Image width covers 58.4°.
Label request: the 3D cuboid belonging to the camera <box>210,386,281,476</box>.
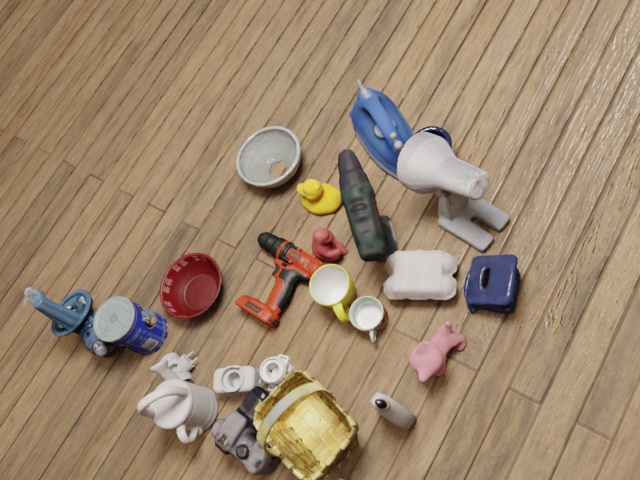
[{"bbox_3d":[-0.133,0.373,1.144,0.142,0.101,0.137,29,79,28],"label":"camera"}]

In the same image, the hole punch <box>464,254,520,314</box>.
[{"bbox_3d":[0.332,0.084,1.112,0.100,0.091,0.109,6,70,22],"label":"hole punch"}]

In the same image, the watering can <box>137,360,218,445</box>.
[{"bbox_3d":[-0.301,0.330,1.169,0.172,0.194,0.101,37,83,29],"label":"watering can"}]

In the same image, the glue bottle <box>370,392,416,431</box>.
[{"bbox_3d":[0.124,0.306,1.041,0.078,0.173,0.037,30,80,28],"label":"glue bottle"}]

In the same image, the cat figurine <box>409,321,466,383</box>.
[{"bbox_3d":[0.215,0.209,1.084,0.067,0.118,0.128,33,81,28],"label":"cat figurine"}]

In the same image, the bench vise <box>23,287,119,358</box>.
[{"bbox_3d":[-0.557,0.175,1.313,0.206,0.220,0.121,19,75,26],"label":"bench vise"}]

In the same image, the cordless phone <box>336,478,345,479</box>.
[{"bbox_3d":[0.006,0.493,0.994,0.093,0.185,0.148,27,78,27],"label":"cordless phone"}]

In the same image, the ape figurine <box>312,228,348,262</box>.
[{"bbox_3d":[0.012,0.005,1.260,0.076,0.092,0.078,-14,64,14],"label":"ape figurine"}]

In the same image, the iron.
[{"bbox_3d":[0.151,-0.246,1.292,0.118,0.142,0.258,-31,61,5],"label":"iron"}]

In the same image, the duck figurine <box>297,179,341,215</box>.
[{"bbox_3d":[-0.004,-0.107,1.318,0.104,0.086,0.077,10,71,23],"label":"duck figurine"}]

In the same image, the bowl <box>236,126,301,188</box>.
[{"bbox_3d":[-0.115,-0.191,1.401,0.167,0.075,0.167,-7,65,16],"label":"bowl"}]

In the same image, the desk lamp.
[{"bbox_3d":[0.269,-0.103,1.147,0.202,0.214,0.118,35,82,29],"label":"desk lamp"}]

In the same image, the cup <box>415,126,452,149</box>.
[{"bbox_3d":[0.246,-0.177,1.255,0.091,0.095,0.118,2,68,21],"label":"cup"}]

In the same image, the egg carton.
[{"bbox_3d":[0.205,0.074,1.174,0.150,0.069,0.107,-2,67,19],"label":"egg carton"}]

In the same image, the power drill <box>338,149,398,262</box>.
[{"bbox_3d":[0.097,-0.049,1.186,0.075,0.209,0.229,-19,62,11],"label":"power drill"}]
